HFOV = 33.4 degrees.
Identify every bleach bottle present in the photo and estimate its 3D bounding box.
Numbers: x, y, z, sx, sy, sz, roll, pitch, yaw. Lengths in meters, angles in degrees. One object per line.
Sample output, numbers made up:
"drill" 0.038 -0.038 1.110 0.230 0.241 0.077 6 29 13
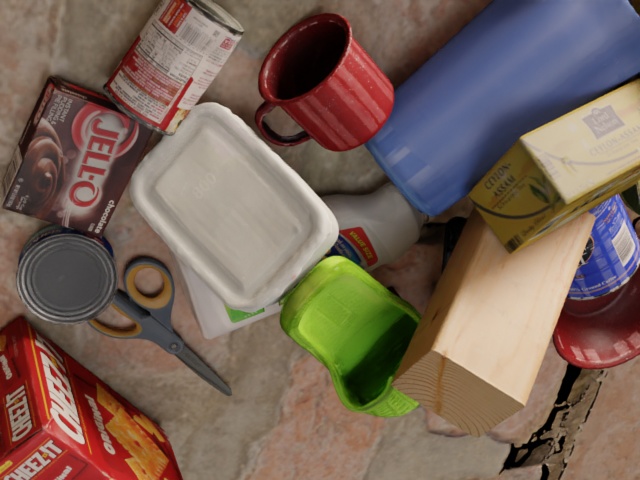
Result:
"bleach bottle" -0.006 0.001 0.984 0.250 0.068 0.102 -22 125 -11

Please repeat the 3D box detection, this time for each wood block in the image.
"wood block" 0.151 0.051 0.920 0.090 0.206 0.091 32 147 -3

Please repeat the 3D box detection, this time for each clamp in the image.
"clamp" 0.132 0.059 1.064 0.039 0.120 0.171 7 152 0

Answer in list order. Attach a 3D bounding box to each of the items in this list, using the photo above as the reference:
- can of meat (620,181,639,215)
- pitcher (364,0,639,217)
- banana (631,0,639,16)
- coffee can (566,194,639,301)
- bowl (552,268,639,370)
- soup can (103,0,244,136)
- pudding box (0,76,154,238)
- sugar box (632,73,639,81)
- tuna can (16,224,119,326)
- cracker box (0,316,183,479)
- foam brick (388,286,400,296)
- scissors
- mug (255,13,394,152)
"can of meat" 0.343 -0.083 1.072 0.084 0.057 0.102 -25 127 -2
"pitcher" 0.162 -0.128 0.932 0.243 0.145 0.149 -39 99 10
"banana" 0.361 -0.193 1.022 0.197 0.037 0.070 10 105 -28
"coffee can" 0.244 -0.024 1.041 0.103 0.103 0.140 -34 128 2
"bowl" 0.311 0.061 1.152 0.162 0.055 0.162 -10 124 -16
"soup can" -0.115 -0.143 0.841 0.068 0.068 0.102 27 108 -33
"pudding box" -0.200 -0.067 0.874 0.089 0.039 0.114 19 112 -31
"sugar box" 0.313 -0.151 0.951 0.048 0.093 0.176 28 146 3
"tuna can" -0.218 0.029 0.922 0.086 0.034 0.086 -5 112 -11
"cracker box" -0.208 0.186 0.957 0.072 0.164 0.213 -39 127 3
"foam brick" 0.068 0.097 1.080 0.053 0.051 0.078 -24 127 -7
"scissors" -0.134 0.081 1.012 0.201 0.016 0.096 30 107 -34
"mug" 0.000 -0.120 0.892 0.117 0.093 0.081 -38 132 12
